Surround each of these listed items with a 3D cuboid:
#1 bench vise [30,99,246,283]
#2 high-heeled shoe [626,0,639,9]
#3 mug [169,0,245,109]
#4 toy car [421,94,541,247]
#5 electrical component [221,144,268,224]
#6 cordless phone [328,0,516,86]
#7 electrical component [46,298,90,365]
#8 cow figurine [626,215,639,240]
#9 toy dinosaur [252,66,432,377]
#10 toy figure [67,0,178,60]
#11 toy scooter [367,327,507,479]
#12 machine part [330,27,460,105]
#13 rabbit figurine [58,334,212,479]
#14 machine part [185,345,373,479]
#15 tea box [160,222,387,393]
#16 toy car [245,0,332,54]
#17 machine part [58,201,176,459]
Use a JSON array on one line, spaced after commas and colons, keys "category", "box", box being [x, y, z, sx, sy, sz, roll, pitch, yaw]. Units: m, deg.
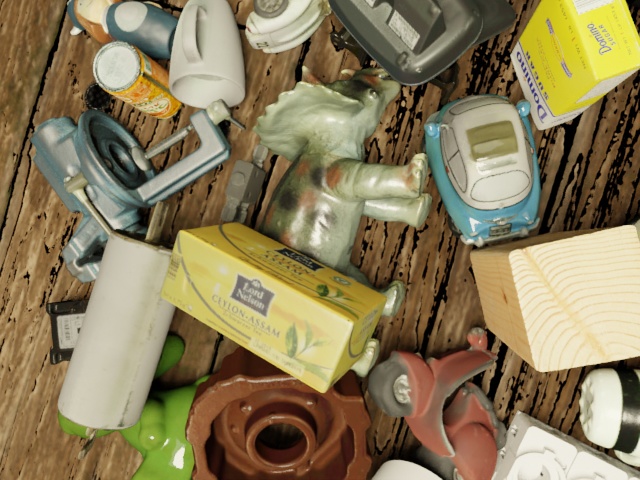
[{"category": "bench vise", "box": [-0.187, -0.059, 0.580, 0.241, 0.129, 0.223, -30, 89, 10]}, {"category": "high-heeled shoe", "box": [0.256, -0.262, 0.542, 0.145, 0.086, 0.249, -44, 79, 8]}, {"category": "mug", "box": [-0.126, -0.213, 0.584, 0.081, 0.109, 0.107, -5, 75, 12]}, {"category": "toy car", "box": [0.159, -0.081, 0.526, 0.109, 0.102, 0.161, -10, 70, 10]}, {"category": "electrical component", "box": [-0.082, -0.063, 0.590, 0.021, 0.063, 0.094, 20, 90, 8]}, {"category": "cordless phone", "box": [0.113, -0.245, 0.535, 0.184, 0.088, 0.146, -31, 77, -34]}, {"category": "electrical component", "box": [-0.247, 0.101, 0.618, 0.119, 0.047, 0.074, -3, 88, 10]}, {"category": "cow figurine", "box": [0.317, 0.063, 0.473, 0.086, 0.127, 0.195, -3, 67, 12]}, {"category": "toy dinosaur", "box": [-0.001, 0.004, 0.556, 0.192, 0.131, 0.404, 19, 96, 21]}, {"category": "toy figure", "box": [-0.231, -0.255, 0.623, 0.155, 0.057, 0.064, 21, 53, 10]}, {"category": "toy scooter", "box": [0.137, 0.166, 0.540, 0.135, 0.075, 0.183, -37, 107, -21]}, {"category": "machine part", "box": [0.084, -0.194, 0.567, 0.139, 0.084, 0.039, 31, 133, 2]}, {"category": "rabbit figurine", "box": [-0.193, 0.180, 0.570, 0.170, 0.121, 0.159, 16, 85, 5]}, {"category": "machine part", "box": [-0.036, 0.179, 0.500, 0.179, 0.056, 0.179, -1, 109, -3]}, {"category": "tea box", "box": [-0.039, 0.049, 0.467, 0.170, 0.098, 0.068, 25, 105, 17]}, {"category": "toy car", "box": [0.006, -0.272, 0.578, 0.202, 0.073, 0.056, -36, 84, 5]}, {"category": "machine part", "box": [-0.179, 0.080, 0.497, 0.079, 0.079, 0.243, 17, 91, 8]}]
